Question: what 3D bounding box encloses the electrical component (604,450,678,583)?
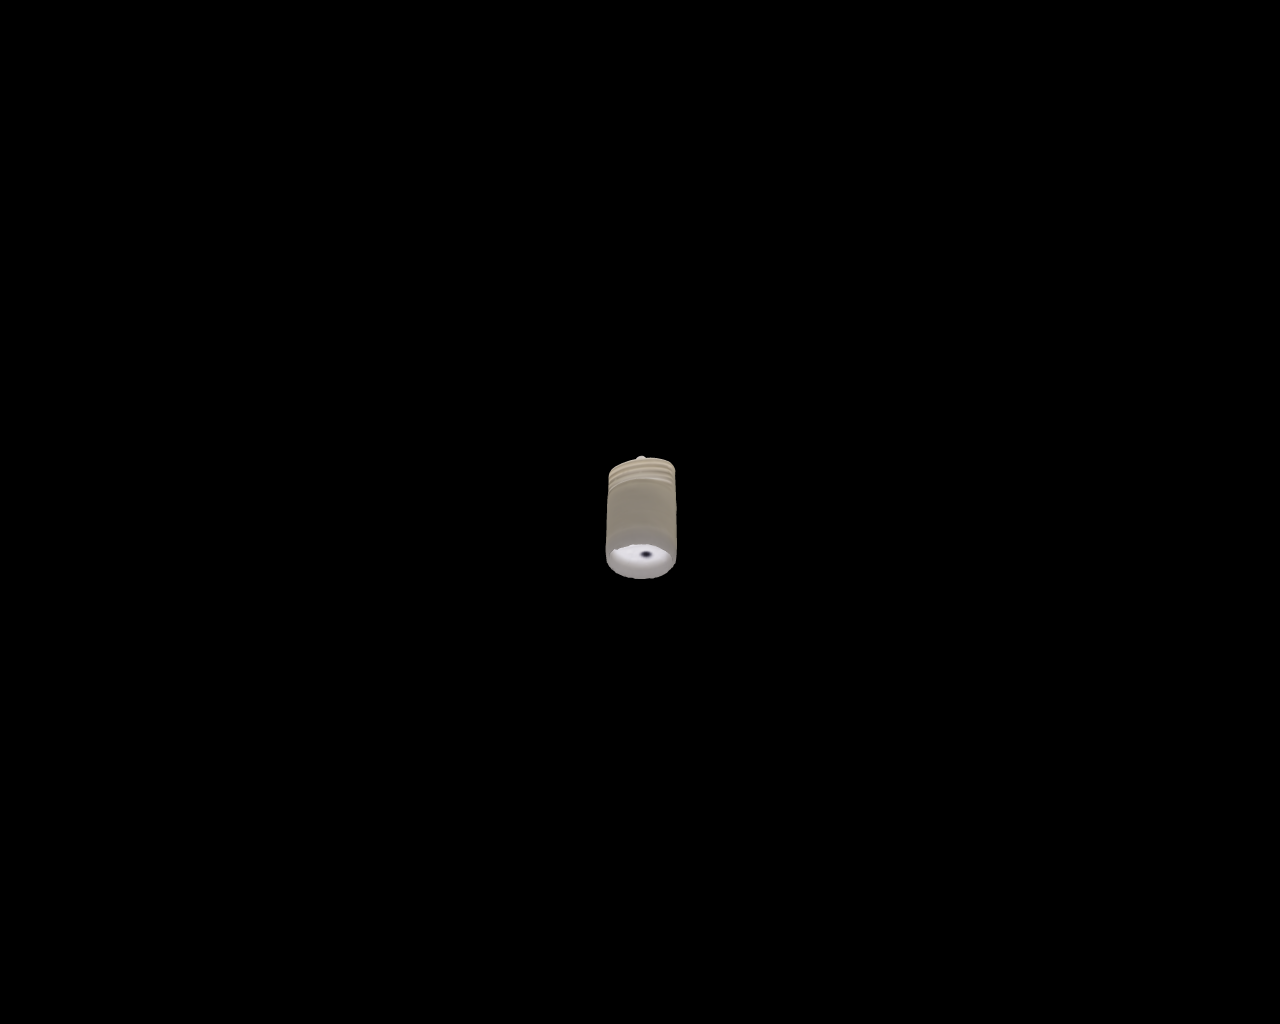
[{"bbox_3d":[0.001,-0.003,0.650,0.043,0.081,0.043,0,-35,0],"label":"electrical component"}]
